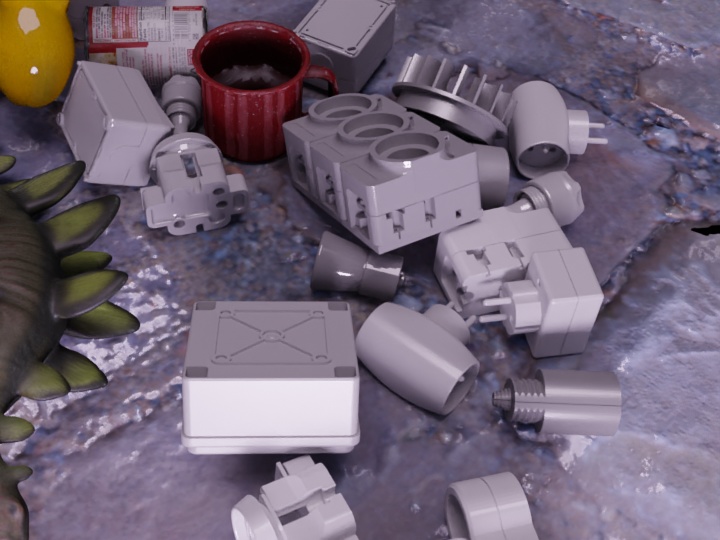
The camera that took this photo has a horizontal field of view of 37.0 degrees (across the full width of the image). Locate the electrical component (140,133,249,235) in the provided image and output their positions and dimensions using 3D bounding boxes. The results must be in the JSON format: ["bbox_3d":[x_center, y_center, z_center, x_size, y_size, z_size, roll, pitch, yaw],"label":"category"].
[{"bbox_3d":[-0.130,-0.067,0.824,0.078,0.058,0.057,-11,54,-14],"label":"electrical component"}]

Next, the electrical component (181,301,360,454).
[{"bbox_3d":[-0.057,0.066,0.691,0.109,0.056,0.108,0,24,-4],"label":"electrical component"}]

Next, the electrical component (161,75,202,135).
[{"bbox_3d":[-0.148,-0.131,0.893,0.035,0.035,0.061,0,52,-5],"label":"electrical component"}]

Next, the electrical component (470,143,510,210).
[{"bbox_3d":[0.089,-0.073,0.851,0.047,0.055,0.055,3,49,-7],"label":"electrical component"}]

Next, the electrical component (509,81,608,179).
[{"bbox_3d":[0.167,-0.116,0.900,0.079,0.044,0.077,3,49,-3],"label":"electrical component"}]

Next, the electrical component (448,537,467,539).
[{"bbox_3d":[0.023,0.215,0.593,0.109,0.056,0.108,-9,51,-13],"label":"electrical component"}]

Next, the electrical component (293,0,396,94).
[{"bbox_3d":[-0.011,-0.203,0.946,0.062,0.061,0.096,23,56,15],"label":"electrical component"}]

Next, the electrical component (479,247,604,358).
[{"bbox_3d":[0.122,0.025,0.760,0.077,0.065,0.047,-6,50,-10],"label":"electrical component"}]

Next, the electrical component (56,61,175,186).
[{"bbox_3d":[-0.195,-0.119,0.853,0.061,0.061,0.096,1,43,-39],"label":"electrical component"}]

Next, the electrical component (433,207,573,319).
[{"bbox_3d":[0.105,-0.008,0.797,0.089,0.050,0.055,-12,51,-15],"label":"electrical component"}]

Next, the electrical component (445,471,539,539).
[{"bbox_3d":[0.106,0.182,0.632,0.074,0.052,0.138,-9,51,-13],"label":"electrical component"}]

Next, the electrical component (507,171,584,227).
[{"bbox_3d":[0.140,-0.050,0.841,0.062,0.043,0.043,-21,54,-21],"label":"electrical component"}]

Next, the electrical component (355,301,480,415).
[{"bbox_3d":[0.050,0.050,0.747,0.077,0.043,0.079,33,54,22],"label":"electrical component"}]

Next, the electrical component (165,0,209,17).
[{"bbox_3d":[-0.158,-0.237,0.979,0.040,0.040,0.078,3,49,-2],"label":"electrical component"}]

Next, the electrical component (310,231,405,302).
[{"bbox_3d":[0.000,0.000,0.789,0.065,0.044,0.044,14,49,1],"label":"electrical component"}]

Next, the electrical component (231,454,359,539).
[{"bbox_3d":[-0.041,0.154,0.640,0.057,0.058,0.078,-19,53,-23],"label":"electrical component"}]

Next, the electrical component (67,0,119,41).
[{"bbox_3d":[-0.268,-0.259,0.976,0.095,0.059,0.053,28,52,18],"label":"electrical component"}]

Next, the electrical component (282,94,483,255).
[{"bbox_3d":[0.014,-0.081,0.811,0.089,0.061,0.150,-20,32,-21],"label":"electrical component"}]

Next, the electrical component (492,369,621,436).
[{"bbox_3d":[0.129,0.088,0.721,0.081,0.043,0.043,3,49,-3],"label":"electrical component"}]
